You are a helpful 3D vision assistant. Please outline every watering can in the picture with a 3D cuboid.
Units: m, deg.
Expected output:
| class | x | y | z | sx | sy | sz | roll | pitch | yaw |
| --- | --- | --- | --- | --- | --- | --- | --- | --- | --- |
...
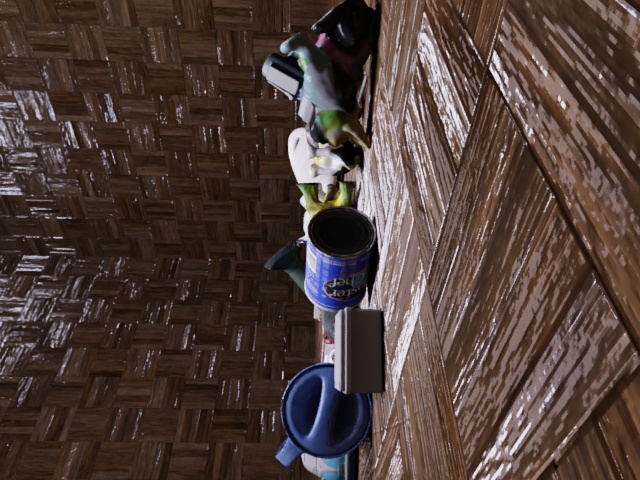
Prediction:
| class | x | y | z | sx | sy | sz | roll | pitch | yaw |
| --- | --- | --- | --- | --- | --- | --- | --- | --- | --- |
| watering can | 0.007 | -0.183 | 1.413 | 0.353 | 0.105 | 0.219 | 62 | 148 | 23 |

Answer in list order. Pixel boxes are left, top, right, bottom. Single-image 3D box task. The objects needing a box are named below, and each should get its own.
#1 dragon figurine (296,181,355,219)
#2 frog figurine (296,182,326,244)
| class | x | y | z | sx | sy | sz | roll | pitch | yaw |
| --- | --- | --- | --- | --- | --- | --- | --- | --- | --- |
| dragon figurine | 0.029 | -0.010 | 1.099 | 0.412 | 0.122 | 0.242 | -31 | -66 | -82 |
| frog figurine | 0.004 | -0.067 | 1.325 | 0.137 | 0.122 | 0.159 | -170 | 84 | -74 |
